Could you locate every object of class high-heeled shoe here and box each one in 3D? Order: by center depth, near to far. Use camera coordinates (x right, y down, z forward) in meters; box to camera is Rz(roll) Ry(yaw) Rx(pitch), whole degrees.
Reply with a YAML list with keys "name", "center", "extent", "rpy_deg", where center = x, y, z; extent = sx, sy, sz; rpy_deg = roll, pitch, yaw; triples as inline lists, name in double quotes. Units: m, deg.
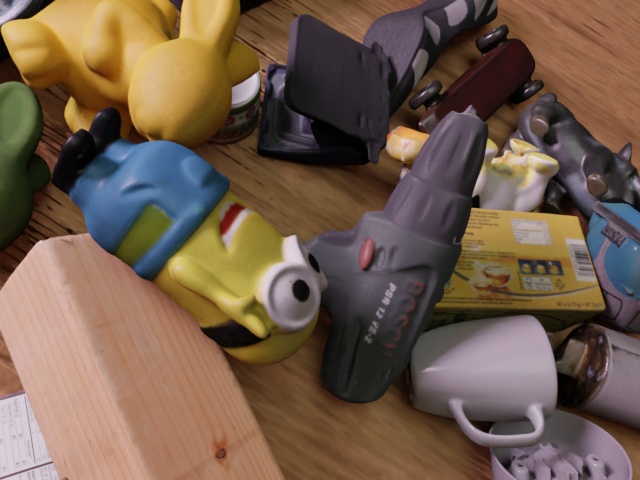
- name: "high-heeled shoe"
  center: [0.132, -0.216, 0.613]
  extent: [0.145, 0.086, 0.248]
  rpy_deg: [28, 80, -41]

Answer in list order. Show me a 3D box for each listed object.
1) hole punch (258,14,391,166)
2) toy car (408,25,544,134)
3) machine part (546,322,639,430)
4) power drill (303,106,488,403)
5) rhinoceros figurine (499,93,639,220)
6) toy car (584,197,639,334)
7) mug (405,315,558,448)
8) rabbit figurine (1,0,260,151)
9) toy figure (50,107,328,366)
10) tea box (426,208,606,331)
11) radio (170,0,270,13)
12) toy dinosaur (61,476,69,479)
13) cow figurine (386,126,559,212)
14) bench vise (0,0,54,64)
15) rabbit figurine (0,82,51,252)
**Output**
- name: "hole punch"
  center: [0.003, -0.131, 0.517]
  extent: [0.116, 0.092, 0.142]
  rpy_deg: [17, 60, -26]
- name: "toy car"
  center: [0.170, -0.158, 0.587]
  extent: [0.202, 0.053, 0.089]
  rpy_deg: [-44, 104, -26]
- name: "machine part"
  center: [0.302, 0.136, 0.475]
  extent: [0.243, 0.079, 0.079]
  rpy_deg: [19, 62, -7]
- name: "power drill"
  center: [-0.001, -0.001, 0.406]
  extent: [0.207, 0.086, 0.231]
  rpy_deg: [11, 105, -2]
- name: "rhinoceros figurine"
  center: [0.285, -0.071, 0.574]
  extent: [0.190, 0.073, 0.112]
  rpy_deg: [47, 52, 10]
- name: "toy car"
  center: [0.304, 0.036, 0.507]
  extent: [0.161, 0.103, 0.109]
  rpy_deg: [23, 25, -29]
- name: "mug"
  center: [0.124, 0.114, 0.428]
  extent: [0.107, 0.080, 0.110]
  rpy_deg: [-3, 44, 4]
- name: "rabbit figurine"
  center: [-0.119, -0.121, 0.403]
  extent: [0.162, 0.121, 0.173]
  rpy_deg: [-35, 48, -19]
- name: "toy figure"
  center: [-0.074, 0.002, 0.330]
  extent: [0.180, 0.089, 0.082]
  rpy_deg: [37, 60, -10]
- name: "tea box"
  center: [0.156, 0.028, 0.487]
  extent: [0.170, 0.068, 0.098]
  rpy_deg: [4, 63, -13]
- name: "radio"
  center: [-0.079, -0.334, 0.588]
  extent: [0.229, 0.073, 0.131]
  rpy_deg: [-39, 82, -25]
- name: "toy dinosaur"
  center: [-0.209, 0.342, 0.224]
  extent: [0.198, 0.105, 0.471]
  rpy_deg: [28, 71, -7]
- name: "cow figurine"
  center: [0.133, -0.055, 0.513]
  extent: [0.167, 0.098, 0.068]
  rpy_deg: [7, 27, -16]
- name: "bench vise"
  center: [-0.240, -0.228, 0.411]
  extent: [0.224, 0.240, 0.129]
  rpy_deg: [-28, 79, -8]
- name: "rabbit figurine"
  center: [-0.266, -0.043, 0.379]
  extent: [0.170, 0.121, 0.159]
  rpy_deg: [28, 39, 14]
